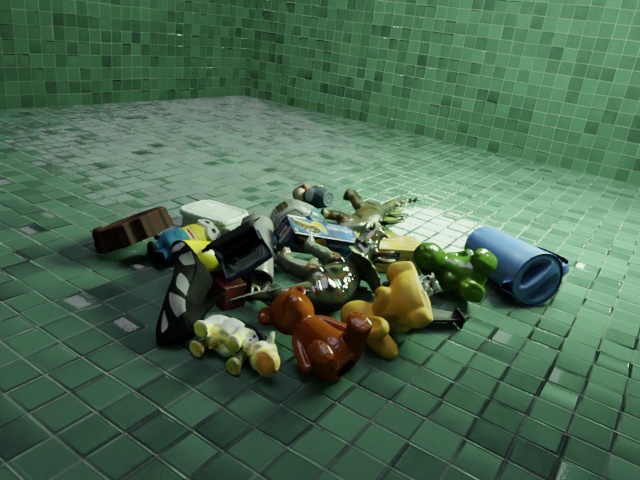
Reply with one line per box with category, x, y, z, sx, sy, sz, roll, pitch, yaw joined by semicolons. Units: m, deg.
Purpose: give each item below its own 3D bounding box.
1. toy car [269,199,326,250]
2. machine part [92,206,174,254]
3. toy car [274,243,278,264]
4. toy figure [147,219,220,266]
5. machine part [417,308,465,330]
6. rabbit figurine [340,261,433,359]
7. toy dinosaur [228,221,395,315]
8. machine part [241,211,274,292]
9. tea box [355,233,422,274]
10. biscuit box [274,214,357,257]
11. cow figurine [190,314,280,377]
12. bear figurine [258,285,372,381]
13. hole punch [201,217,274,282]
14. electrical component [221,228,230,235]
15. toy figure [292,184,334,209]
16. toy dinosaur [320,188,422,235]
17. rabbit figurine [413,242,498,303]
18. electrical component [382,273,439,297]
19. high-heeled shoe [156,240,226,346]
toy car;-0.075;-0.051;1.375;0.162;0.102;0.109;-25;30;-6
machine part;-0.430;-0.027;1.231;0.179;0.056;0.179;-18;12;4
toy car;-0.154;0.013;1.306;0.073;0.056;0.202;-7;29;-17
toy figure;-0.314;0.006;1.239;0.180;0.082;0.089;-27;5;-43
machine part;0.224;0.156;1.098;0.139;0.039;0.084;5;17;-2
rabbit figurine;0.121;0.144;1.012;0.173;0.121;0.162;-15;37;15
toy dinosaur;0.010;0.089;1.103;0.192;0.131;0.405;23;34;24
machine part;-0.140;0.026;1.174;0.079;0.079;0.243;4;47;-9
tea box;0.168;0.033;1.338;0.170;0.068;0.098;5;22;-9
biscuit box;-0.003;-0.004;1.244;0.202;0.062;0.059;9;41;-38
cow figurine;-0.128;0.176;0.907;0.168;0.068;0.098;18;19;23
bear figurine;-0.017;0.140;0.910;0.120;0.131;0.196;-31;58;-23
hole punch;-0.162;0.018;1.088;0.142;0.092;0.116;-33;9;-5
electrical component;-0.211;0.012;1.260;0.045;0.078;0.102;6;21;-14
toy figure;-0.027;-0.121;1.454;0.155;0.057;0.064;14;60;47
toy dinosaur;0.140;-0.058;1.517;0.199;0.105;0.471;25;37;22
rabbit figurine;0.288;0.052;1.219;0.170;0.121;0.159;28;-4;-6
electrical component;0.189;0.109;1.177;0.119;0.047;0.075;-15;4;37
high-heeled shoe;-0.273;0.095;1.010;0.145;0.086;0.249;-36;41;-14
